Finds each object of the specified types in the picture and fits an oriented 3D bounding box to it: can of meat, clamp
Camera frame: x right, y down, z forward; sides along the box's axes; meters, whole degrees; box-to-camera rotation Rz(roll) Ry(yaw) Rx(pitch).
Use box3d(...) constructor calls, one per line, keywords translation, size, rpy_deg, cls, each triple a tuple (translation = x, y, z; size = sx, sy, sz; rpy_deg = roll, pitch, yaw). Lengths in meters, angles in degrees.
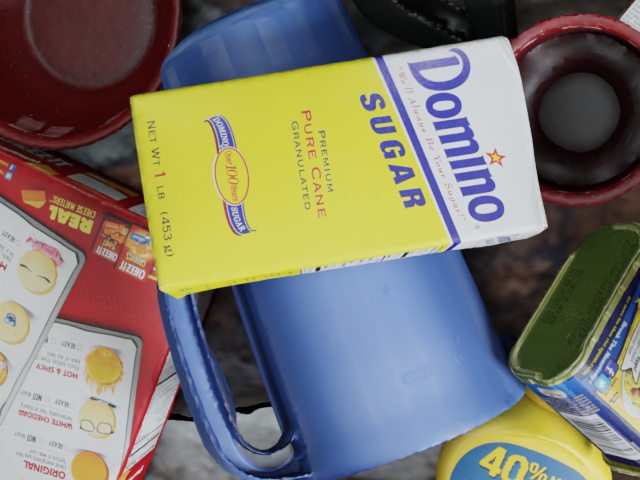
box3d(translation=(0.155, 0.054, 0.538), size=(0.084, 0.058, 0.102), rpy_deg=(41, 72, -21), cls="can of meat")
box3d(translation=(0.024, -0.162, 0.551), size=(0.165, 0.036, 0.209), rpy_deg=(-11, 132, 44), cls="clamp")

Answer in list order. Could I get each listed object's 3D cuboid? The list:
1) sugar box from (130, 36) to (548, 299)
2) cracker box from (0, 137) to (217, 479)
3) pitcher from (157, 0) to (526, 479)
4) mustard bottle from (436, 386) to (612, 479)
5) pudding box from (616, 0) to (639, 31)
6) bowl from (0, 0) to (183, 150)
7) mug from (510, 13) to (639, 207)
box3d(translation=(0.008, -0.033, 0.492), size=(0.176, 0.048, 0.093), rpy_deg=(-10, 84, 1), cls="sugar box")
box3d(translation=(-0.165, 0.062, 0.653), size=(0.164, 0.072, 0.214), rpy_deg=(24, 103, 11), cls="cracker box")
box3d(translation=(-0.004, 0.001, 0.569), size=(0.145, 0.149, 0.243), rpy_deg=(-23, 87, 22), cls="pitcher")
box3d(translation=(0.108, 0.147, 0.598), size=(0.096, 0.058, 0.192), rpy_deg=(22, 101, 5), cls="mustard bottle")
box3d(translation=(0.218, -0.125, 0.532), size=(0.090, 0.039, 0.114), rpy_deg=(42, 123, 5), cls="pudding box")
box3d(translation=(-0.148, -0.135, 0.631), size=(0.162, 0.055, 0.162), rpy_deg=(2, 97, 14), cls="bowl")
box3d(translation=(0.123, -0.063, 0.555), size=(0.117, 0.081, 0.093), rpy_deg=(-22, 91, 16), cls="mug")
